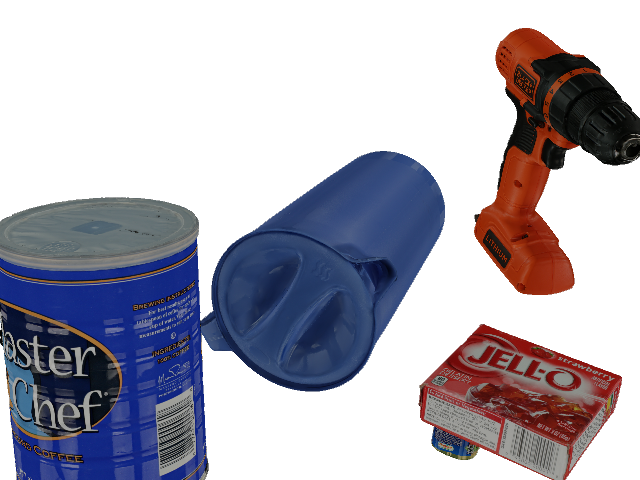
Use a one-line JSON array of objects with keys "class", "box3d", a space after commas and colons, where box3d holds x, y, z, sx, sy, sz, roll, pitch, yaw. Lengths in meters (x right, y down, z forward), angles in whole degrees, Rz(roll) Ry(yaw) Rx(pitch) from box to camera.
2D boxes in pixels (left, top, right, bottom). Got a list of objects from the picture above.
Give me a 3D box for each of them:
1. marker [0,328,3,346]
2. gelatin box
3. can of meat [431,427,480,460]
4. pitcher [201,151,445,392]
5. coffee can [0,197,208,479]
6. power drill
[{"class": "marker", "box3d": [-0.205, 0.040, 0.825, 0.020, 0.020, 0.121, 0, 37, 36]}, {"class": "gelatin box", "box3d": [0.110, 0.086, 0.590, 0.089, 0.030, 0.073, 21, 35, 29]}, {"class": "can of meat", "box3d": [0.162, 0.182, 1.184, 0.057, 0.084, 0.102, 15, 26, 20]}, {"class": "pitcher", "box3d": [0.012, 0.014, 0.887, 0.149, 0.145, 0.242, 22, 29, 14]}, {"class": "coffee can", "box3d": [-0.111, 0.058, 0.552, 0.103, 0.140, 0.103, -1, 18, 0]}, {"class": "power drill", "box3d": [0.182, -0.053, 0.839, 0.057, 0.188, 0.184, -3, 33, -16]}]
